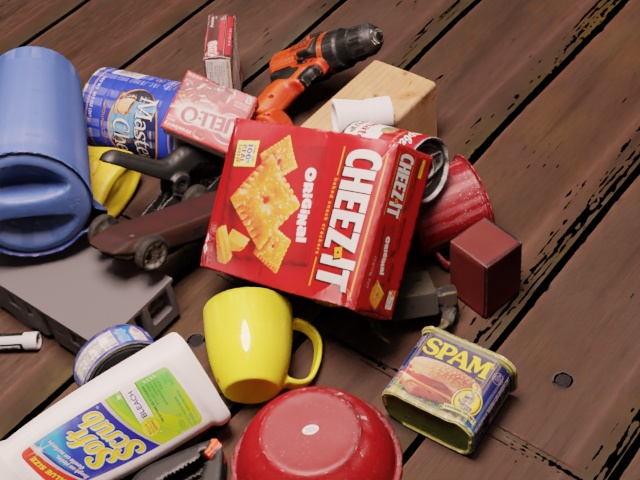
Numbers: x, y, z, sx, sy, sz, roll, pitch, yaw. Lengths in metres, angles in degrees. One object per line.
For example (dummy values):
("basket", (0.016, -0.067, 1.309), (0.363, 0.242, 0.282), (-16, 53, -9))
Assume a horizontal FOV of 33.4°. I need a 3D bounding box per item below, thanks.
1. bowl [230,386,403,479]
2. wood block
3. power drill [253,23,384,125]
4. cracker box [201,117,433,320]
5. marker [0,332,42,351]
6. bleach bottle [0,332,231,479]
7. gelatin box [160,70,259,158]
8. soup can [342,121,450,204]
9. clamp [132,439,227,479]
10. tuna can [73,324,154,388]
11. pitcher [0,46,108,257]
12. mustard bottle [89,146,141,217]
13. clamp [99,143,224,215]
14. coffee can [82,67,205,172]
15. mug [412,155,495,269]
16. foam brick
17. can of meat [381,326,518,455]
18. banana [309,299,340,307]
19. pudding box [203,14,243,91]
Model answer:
("bowl", (-0.006, 0.189, 0.972), (0.162, 0.055, 0.162), (-4, 46, 4))
("wood block", (0.038, -0.104, 1.215), (0.090, 0.091, 0.205), (27, 57, 29))
("power drill", (-0.024, -0.180, 1.276), (0.185, 0.057, 0.187), (-11, 34, 49))
("cracker box", (-0.011, -0.026, 1.057), (0.214, 0.072, 0.164), (14, 89, 40))
("marker", (-0.355, 0.108, 1.126), (0.121, 0.020, 0.020), (-3, 47, 6))
("bleach bottle", (-0.213, 0.192, 0.986), (0.250, 0.102, 0.068), (-33, 11, -12))
("gelatin box", (-0.122, -0.139, 1.194), (0.089, 0.030, 0.073), (23, 80, 6))
("soup can", (0.073, -0.082, 1.096), (0.102, 0.068, 0.068), (20, 52, 42))
("clamp", (-0.161, 0.257, 0.944), (0.165, 0.036, 0.209), (17, 50, 24))
("tuna can", (-0.196, 0.125, 1.041), (0.086, 0.086, 0.034), (-29, 48, -18))
("pitcher", (-0.321, -0.109, 1.147), (0.145, 0.149, 0.243), (-21, 41, 5))
("mustard bottle", (-0.315, -0.082, 1.271), (0.192, 0.058, 0.096), (16, 60, 23))
("clamp", (-0.169, -0.053, 1.210), (0.171, 0.120, 0.039), (-12, 27, -34))
("coffee can", (-0.204, -0.146, 1.284), (0.140, 0.103, 0.102), (14, 51, 21))
("mug", (0.134, -0.022, 1.136), (0.081, 0.093, 0.117), (-24, 83, -7))
("foam brick", (0.168, 0.028, 1.081), (0.053, 0.078, 0.051), (-33, 50, -24))
("can of meat", (0.120, 0.141, 0.997), (0.102, 0.057, 0.083), (23, 57, 28))
("banana", (-0.013, 0.019, 1.129), (0.198, 0.037, 0.070), (37, 105, 42))
("pudding box", (-0.120, -0.208, 1.322), (0.039, 0.113, 0.090), (-1, 47, 3))
